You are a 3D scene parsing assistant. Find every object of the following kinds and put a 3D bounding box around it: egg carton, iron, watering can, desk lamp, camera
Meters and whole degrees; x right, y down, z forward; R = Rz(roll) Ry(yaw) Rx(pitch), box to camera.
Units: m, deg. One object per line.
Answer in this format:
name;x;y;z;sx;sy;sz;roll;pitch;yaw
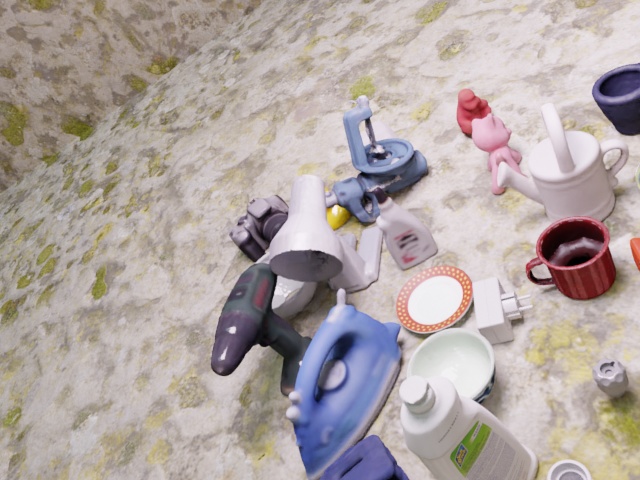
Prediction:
egg carton;0.121;-0.189;1.225;0.107;0.070;0.150;-32;36;9
iron;0.015;0.203;0.830;0.118;0.142;0.258;3;52;42
watering can;0.350;-0.109;0.836;0.173;0.195;0.100;-32;37;9
desk lamp;0.009;0.004;0.989;0.117;0.214;0.203;-16;42;28
camera;-0.112;-0.023;1.218;0.143;0.101;0.136;-44;36;-7

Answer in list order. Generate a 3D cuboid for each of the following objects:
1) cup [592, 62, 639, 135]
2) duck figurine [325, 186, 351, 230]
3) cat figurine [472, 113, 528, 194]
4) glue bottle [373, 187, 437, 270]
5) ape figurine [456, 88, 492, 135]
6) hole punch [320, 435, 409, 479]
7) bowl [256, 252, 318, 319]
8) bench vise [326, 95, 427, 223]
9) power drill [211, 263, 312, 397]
cup;0.502;-0.227;0.918;0.118;0.095;0.091;-44;36;-7
duck figurine;0.017;-0.076;1.178;0.104;0.086;0.077;-43;36;-7
cat figurine;0.306;-0.163;0.997;0.067;0.118;0.127;-22;39;22
glue bottle;0.130;-0.025;0.952;0.078;0.174;0.037;-32;37;9
ape figurine;0.297;-0.256;1.128;0.078;0.092;0.076;-40;36;-2
hole punch;0.049;0.308;0.730;0.108;0.091;0.100;-40;36;-2
bowl;-0.065;0.091;1.077;0.167;0.075;0.167;-23;39;20
bench vise;0.088;-0.146;1.079;0.207;0.220;0.121;-49;37;-14
power drill;-0.082;0.156;0.906;0.075;0.209;0.229;-21;39;22
